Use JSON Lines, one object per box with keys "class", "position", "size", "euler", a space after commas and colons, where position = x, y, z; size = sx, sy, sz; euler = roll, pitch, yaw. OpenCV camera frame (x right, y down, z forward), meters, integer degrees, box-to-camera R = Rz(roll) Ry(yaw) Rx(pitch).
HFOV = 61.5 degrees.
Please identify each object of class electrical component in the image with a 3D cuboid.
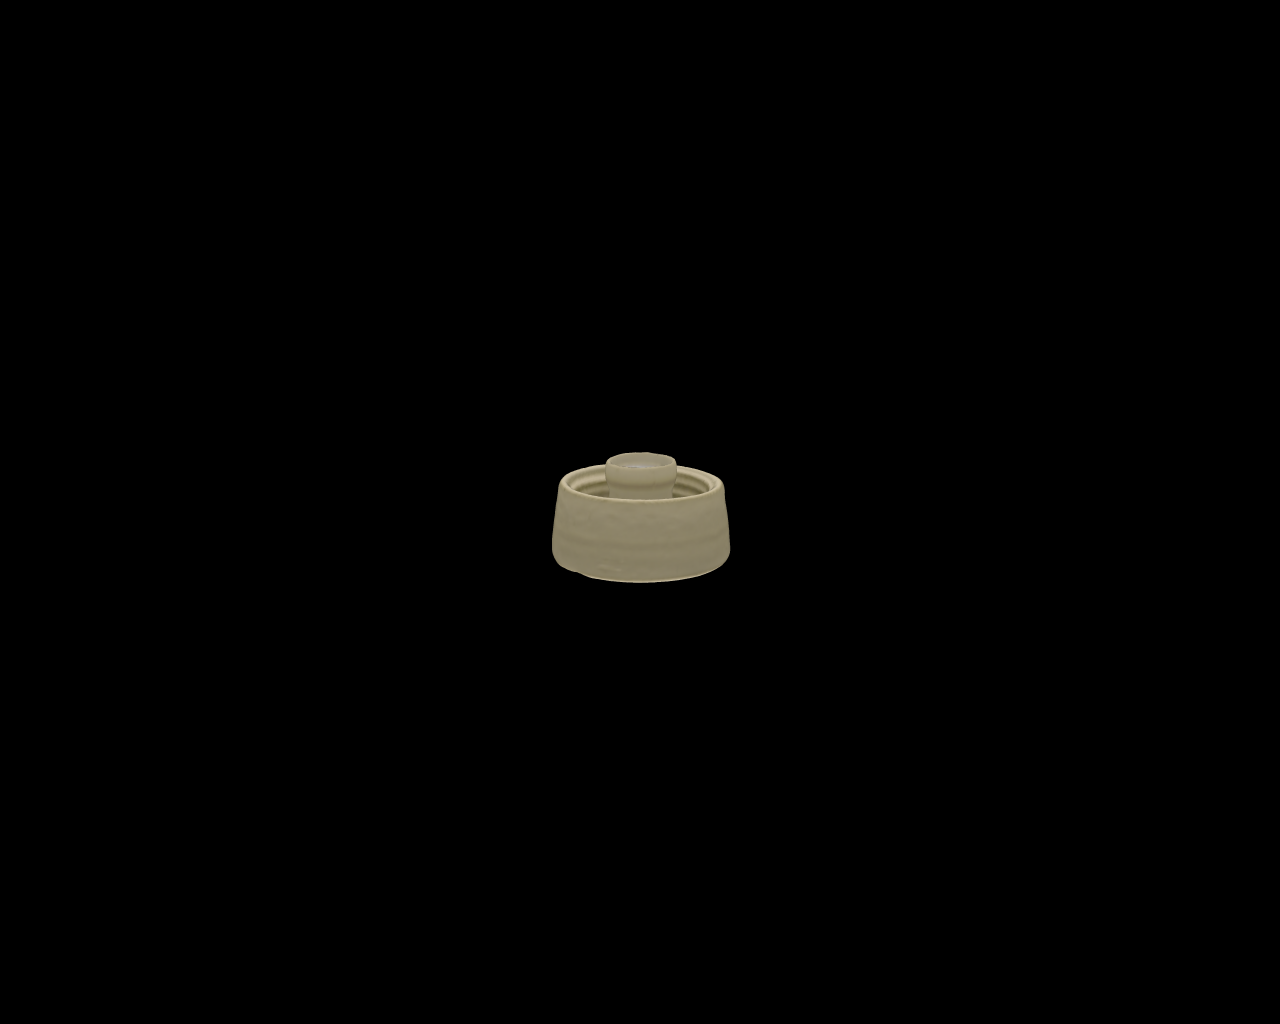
{"class": "electrical component", "position": [0.001, -0.003, 0.650], "size": [0.108, 0.060, 0.108], "euler": [0, 15, 0]}
